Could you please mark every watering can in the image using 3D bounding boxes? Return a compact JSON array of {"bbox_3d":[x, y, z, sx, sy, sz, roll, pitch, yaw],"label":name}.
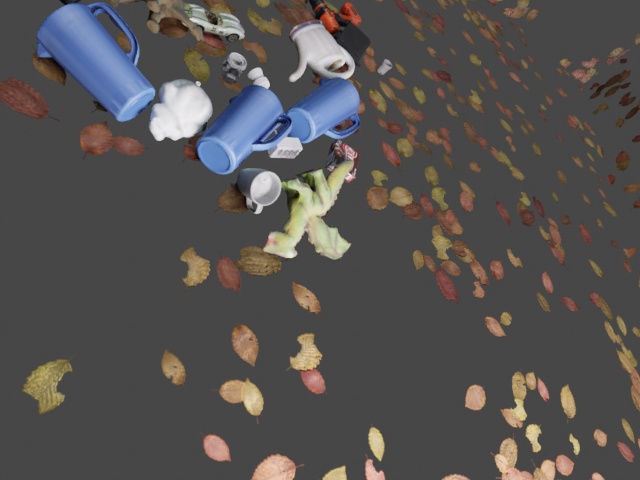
[{"bbox_3d":[-0.022,-0.599,1.648,0.352,0.102,0.226,-25,77,-47],"label":"watering can"}]

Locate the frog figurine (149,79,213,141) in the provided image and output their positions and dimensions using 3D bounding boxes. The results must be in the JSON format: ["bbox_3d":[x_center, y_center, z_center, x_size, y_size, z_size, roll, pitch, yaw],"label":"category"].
[{"bbox_3d":[-0.332,-0.301,1.196,0.136,0.122,0.162,66,31,-11],"label":"frog figurine"}]

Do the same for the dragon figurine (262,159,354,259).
[{"bbox_3d":[0.004,-0.067,1.333,0.415,0.121,0.242,-24,95,-43],"label":"dragon figurine"}]
